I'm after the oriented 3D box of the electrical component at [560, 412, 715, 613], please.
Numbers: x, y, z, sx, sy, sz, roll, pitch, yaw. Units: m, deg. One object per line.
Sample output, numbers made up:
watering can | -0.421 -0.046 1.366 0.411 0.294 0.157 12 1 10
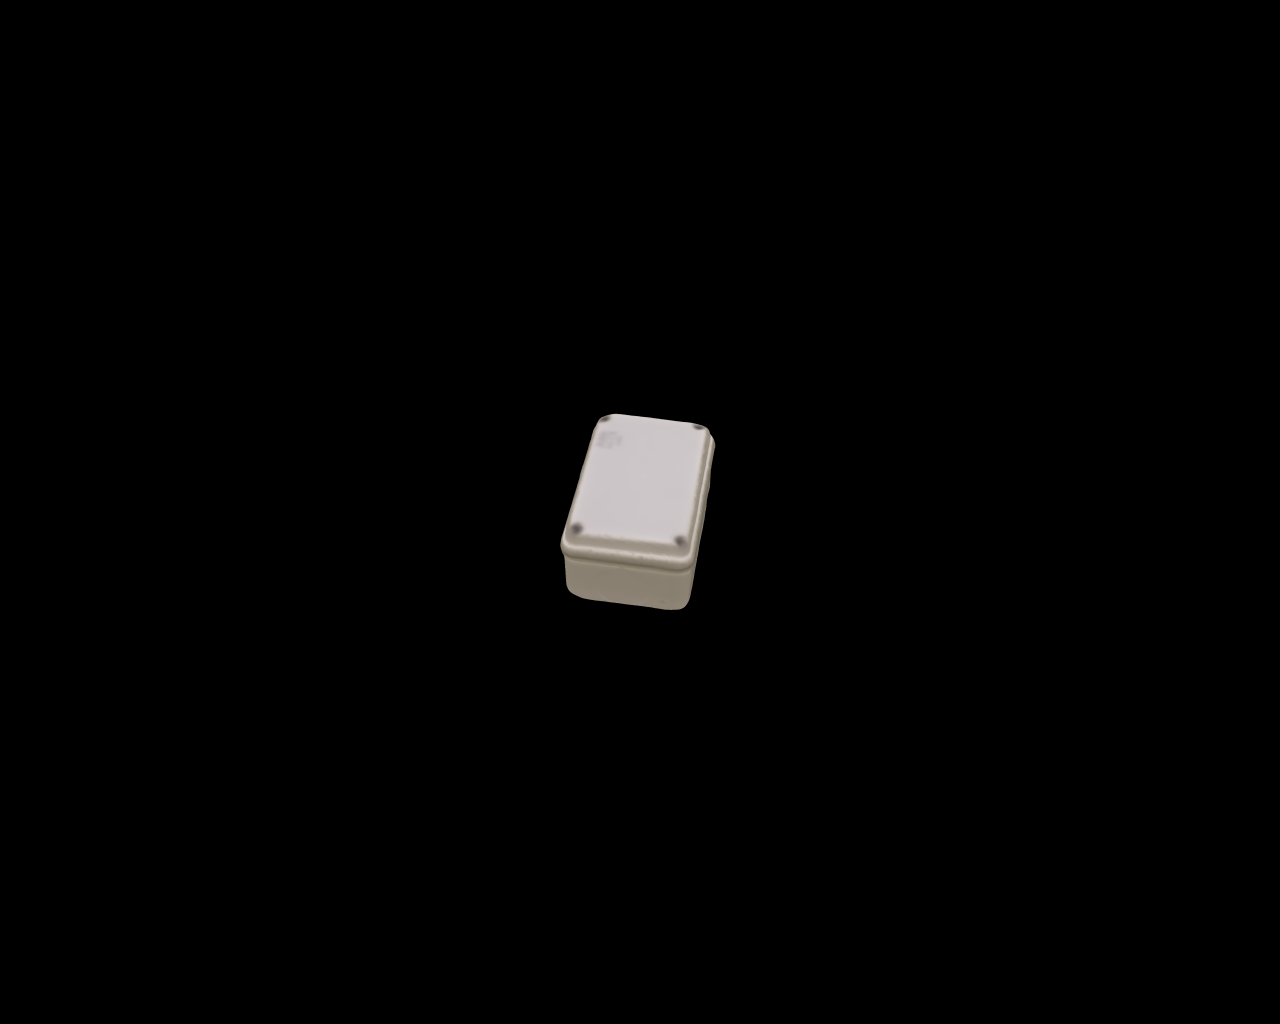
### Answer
electrical component | 0.001 -0.003 0.650 0.078 0.113 0.057 7 -43 7
